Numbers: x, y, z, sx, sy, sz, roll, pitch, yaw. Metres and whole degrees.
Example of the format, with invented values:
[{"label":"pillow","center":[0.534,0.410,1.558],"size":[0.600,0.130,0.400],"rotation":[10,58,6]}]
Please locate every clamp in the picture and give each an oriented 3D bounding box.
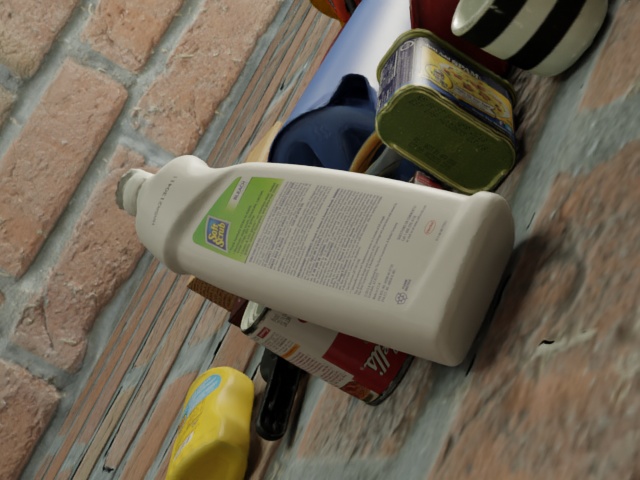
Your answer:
[{"label":"clamp","center":[-0.026,0.103,0.899],"size":[0.120,0.039,0.171],"rotation":[-55,7,-6]}]

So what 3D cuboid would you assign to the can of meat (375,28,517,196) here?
[{"label":"can of meat","center":[0.087,-0.087,0.737],"size":[0.058,0.102,0.084],"rotation":[-51,16,32]}]

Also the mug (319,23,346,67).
[{"label":"mug","center":[0.049,-0.188,1.180],"size":[0.093,0.081,0.117],"rotation":[-43,20,53]}]

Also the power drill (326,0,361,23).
[{"label":"power drill","center":[0.073,-0.330,1.154],"size":[0.187,0.057,0.184],"rotation":[-31,50,2]}]

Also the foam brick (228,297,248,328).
[{"label":"foam brick","center":[-0.048,0.056,1.068],"size":[0.078,0.051,0.053],"rotation":[-50,15,39]}]

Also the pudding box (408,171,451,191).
[{"label":"pudding box","center":[0.050,0.018,0.784],"size":[0.114,0.039,0.090],"rotation":[-50,15,40]}]

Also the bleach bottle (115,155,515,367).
[{"label":"bleach bottle","center":[-0.016,-0.007,0.654],"size":[0.102,0.251,0.068],"rotation":[-64,-28,-17]}]

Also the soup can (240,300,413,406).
[{"label":"soup can","center":[0.007,0.057,0.715],"size":[0.069,0.102,0.068],"rotation":[-56,12,18]}]

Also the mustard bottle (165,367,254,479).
[{"label":"mustard bottle","center":[-0.098,0.171,0.983],"size":[0.096,0.058,0.191],"rotation":[-55,13,18]}]

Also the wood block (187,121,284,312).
[{"label":"wood block","center":[-0.062,-0.021,1.218],"size":[0.090,0.090,0.206],"rotation":[-43,20,52]}]

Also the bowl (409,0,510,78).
[{"label":"bowl","center":[0.113,-0.172,0.824],"size":[0.055,0.162,0.162],"rotation":[-5,38,18]}]

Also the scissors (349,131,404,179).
[{"label":"scissors","center":[0.012,0.002,0.797],"size":[0.202,0.016,0.096],"rotation":[-58,28,32]}]

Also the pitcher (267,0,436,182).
[{"label":"pitcher","center":[0.051,-0.109,0.914],"size":[0.149,0.145,0.242],"rotation":[-34,21,37]}]
